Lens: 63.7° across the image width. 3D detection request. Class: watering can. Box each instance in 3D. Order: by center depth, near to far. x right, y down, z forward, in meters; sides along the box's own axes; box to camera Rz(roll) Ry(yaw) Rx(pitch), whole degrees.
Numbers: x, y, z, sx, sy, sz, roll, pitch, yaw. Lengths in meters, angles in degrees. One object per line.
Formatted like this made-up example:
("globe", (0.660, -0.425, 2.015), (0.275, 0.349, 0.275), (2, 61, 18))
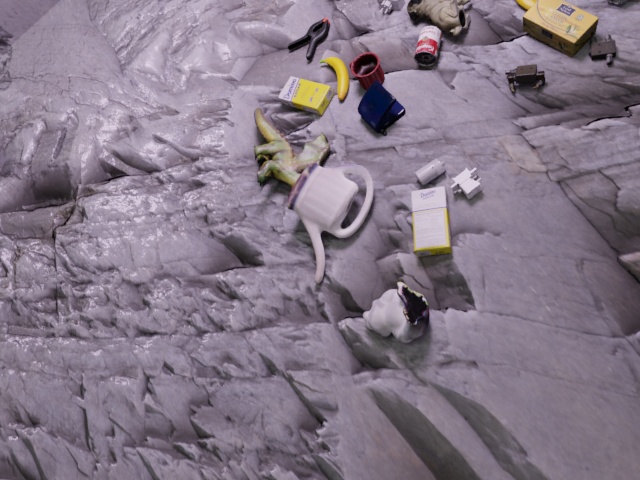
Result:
("watering can", (0.004, -0.073, 1.445), (0.225, 0.103, 0.349), (29, 84, 11))

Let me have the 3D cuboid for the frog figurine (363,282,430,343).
("frog figurine", (0.187, 0.191, 1.266), (0.156, 0.123, 0.140), (-48, 58, 42))

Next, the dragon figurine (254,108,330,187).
("dragon figurine", (-0.088, -0.276, 1.618), (0.243, 0.120, 0.418), (-8, 64, 3))
